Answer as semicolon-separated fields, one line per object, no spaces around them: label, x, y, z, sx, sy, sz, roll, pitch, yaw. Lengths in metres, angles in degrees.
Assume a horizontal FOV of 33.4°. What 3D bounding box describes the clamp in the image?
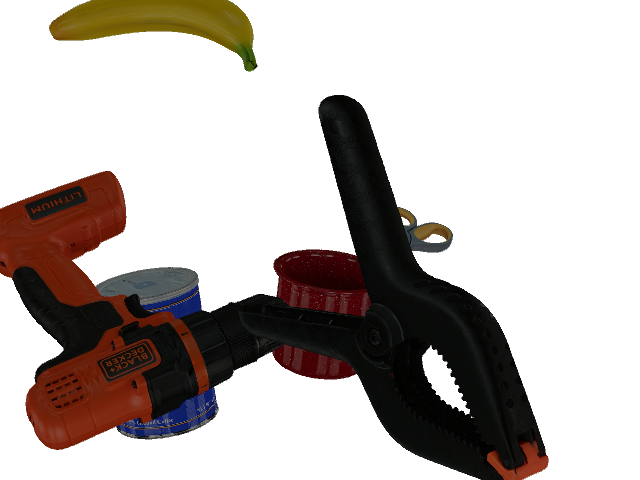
clamp;0.039;0.035;0.548;0.036;0.165;0.210;-13;42;-40

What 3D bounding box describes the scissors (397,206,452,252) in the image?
scissors;0.078;-0.003;1.238;0.096;0.016;0.201;37;31;31

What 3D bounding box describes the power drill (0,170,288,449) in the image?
power drill;-0.134;0.036;0.730;0.184;0.057;0.188;-22;52;-22

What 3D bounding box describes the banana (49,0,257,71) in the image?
banana;-0.139;-0.193;0.936;0.198;0.037;0.069;10;47;16

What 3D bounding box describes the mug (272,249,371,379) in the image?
mug;0.015;0.064;0.874;0.117;0.081;0.093;11;20;12

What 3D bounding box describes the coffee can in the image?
coffee can;-0.160;0.107;1.038;0.103;0.140;0.103;-7;14;2
